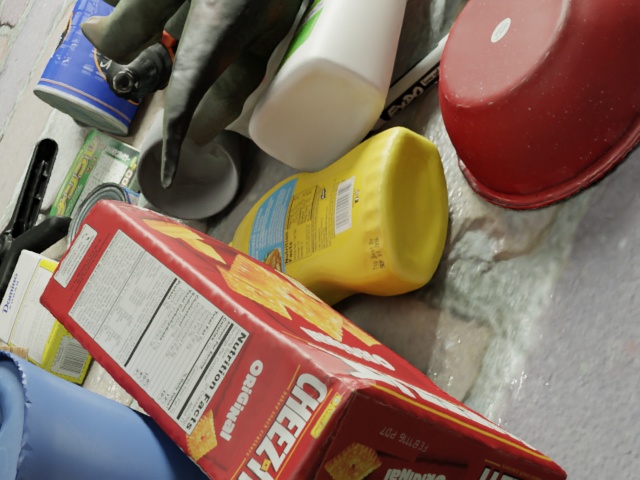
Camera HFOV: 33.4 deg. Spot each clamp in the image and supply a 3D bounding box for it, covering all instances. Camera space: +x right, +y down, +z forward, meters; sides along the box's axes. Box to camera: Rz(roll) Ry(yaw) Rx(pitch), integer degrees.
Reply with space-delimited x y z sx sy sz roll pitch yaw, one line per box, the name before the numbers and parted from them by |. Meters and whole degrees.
clamp | -0.322 0.010 1.146 0.210 0.036 0.165 -59 33 17

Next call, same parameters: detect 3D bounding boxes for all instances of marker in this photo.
marker | 0.053 -0.097 0.709 0.121 0.020 0.020 -38 39 34

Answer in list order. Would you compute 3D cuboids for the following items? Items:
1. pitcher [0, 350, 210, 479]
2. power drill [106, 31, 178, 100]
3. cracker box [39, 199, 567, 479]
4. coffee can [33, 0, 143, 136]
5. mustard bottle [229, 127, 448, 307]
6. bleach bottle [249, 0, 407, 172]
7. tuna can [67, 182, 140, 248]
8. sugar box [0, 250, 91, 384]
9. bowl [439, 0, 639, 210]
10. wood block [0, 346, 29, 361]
pitcher | -0.059 0.152 0.474 0.145 0.242 0.149 -47 35 24
power drill | -0.122 -0.217 0.953 0.188 0.057 0.184 -55 9 20
cracker box | -0.012 0.067 0.510 0.214 0.164 0.072 31 93 47
coffee can | -0.216 -0.191 1.088 0.103 0.102 0.140 13 78 58
mustard bottle | -0.004 0.001 0.682 0.192 0.058 0.096 -20 59 47
bleach bottle | 0.024 -0.168 0.744 0.103 0.068 0.250 -45 22 48
tuna can | -0.190 -0.007 0.966 0.086 0.033 0.086 -21 58 37
sugar box | -0.254 0.068 1.006 0.176 0.048 0.093 15 83 61
bowl | 0.117 -0.101 0.586 0.162 0.055 0.162 -35 41 37
wood block | -0.313 0.190 0.900 0.090 0.090 0.206 -5 79 47
